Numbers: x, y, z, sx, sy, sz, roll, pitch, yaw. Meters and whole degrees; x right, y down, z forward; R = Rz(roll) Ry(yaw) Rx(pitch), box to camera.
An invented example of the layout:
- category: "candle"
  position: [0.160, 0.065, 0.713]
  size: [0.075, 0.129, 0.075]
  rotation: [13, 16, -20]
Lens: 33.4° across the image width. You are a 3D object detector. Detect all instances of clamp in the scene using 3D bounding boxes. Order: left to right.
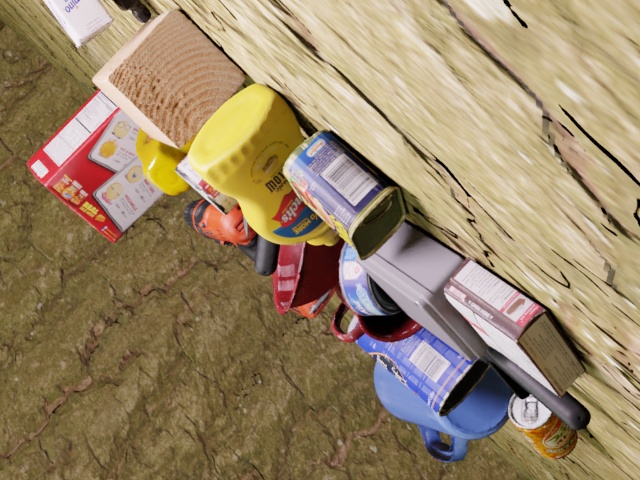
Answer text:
- category: "clamp"
  position: [-0.048, -0.055, 1.122]
  size: [0.172, 0.039, 0.120]
  rotation: [108, 159, -50]
- category: "clamp"
  position: [0.171, 0.106, 1.081]
  size: [0.210, 0.036, 0.164]
  rotation: [43, 175, -2]

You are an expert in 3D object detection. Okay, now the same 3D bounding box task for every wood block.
- category: "wood block"
  position: [-0.150, -0.154, 1.023]
  size: [0.090, 0.090, 0.206]
  rotation: [43, 175, -17]

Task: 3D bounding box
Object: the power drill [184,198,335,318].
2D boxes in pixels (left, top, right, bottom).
- category: "power drill"
  position: [-0.078, 0.016, 1.320]
  size: [0.187, 0.057, 0.185]
  rotation: [40, 171, -21]

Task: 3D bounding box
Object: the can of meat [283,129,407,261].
- category: "can of meat"
  position: [0.021, -0.039, 0.892]
  size: [0.084, 0.057, 0.102]
  rotation: [43, 175, 17]

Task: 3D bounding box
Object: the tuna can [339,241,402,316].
- category: "tuna can"
  position: [0.056, 0.030, 1.027]
  size: [0.034, 0.086, 0.086]
  rotation: [-3, 145, 38]

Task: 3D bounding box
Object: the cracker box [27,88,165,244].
- category: "cracker box"
  position: [-0.260, -0.122, 1.429]
  size: [0.072, 0.213, 0.164]
  rotation: [41, 175, 37]

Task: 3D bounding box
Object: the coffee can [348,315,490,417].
- category: "coffee can"
  position: [0.116, 0.116, 1.209]
  size: [0.140, 0.103, 0.102]
  rotation: [40, 175, 21]

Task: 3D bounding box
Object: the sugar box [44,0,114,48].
- category: "sugar box"
  position: [-0.263, -0.265, 1.002]
  size: [0.176, 0.048, 0.093]
  rotation: [58, 172, -13]

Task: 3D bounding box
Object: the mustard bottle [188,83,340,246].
- category: "mustard bottle"
  position: [-0.032, -0.050, 0.968]
  size: [0.058, 0.096, 0.191]
  rotation: [37, 173, 43]

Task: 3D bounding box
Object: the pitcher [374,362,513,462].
- category: "pitcher"
  position: [0.162, 0.196, 1.371]
  size: [0.149, 0.145, 0.243]
  rotation: [39, 173, -7]

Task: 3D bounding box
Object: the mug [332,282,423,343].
- category: "mug"
  position: [0.057, 0.059, 1.128]
  size: [0.093, 0.117, 0.082]
  rotation: [39, -178, -31]

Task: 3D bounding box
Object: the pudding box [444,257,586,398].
- category: "pudding box"
  position: [0.160, 0.073, 0.877]
  size: [0.090, 0.039, 0.113]
  rotation: [36, 174, 43]

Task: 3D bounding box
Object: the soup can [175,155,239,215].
- category: "soup can"
  position: [-0.080, -0.083, 1.009]
  size: [0.068, 0.102, 0.068]
  rotation: [41, 177, 2]

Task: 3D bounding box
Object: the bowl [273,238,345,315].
- category: "bowl"
  position: [-0.007, 0.001, 1.126]
  size: [0.055, 0.162, 0.162]
  rotation: [7, -177, -13]

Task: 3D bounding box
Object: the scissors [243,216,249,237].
- category: "scissors"
  position: [-0.094, -0.090, 1.144]
  size: [0.096, 0.016, 0.202]
  rotation: [54, 155, 21]
